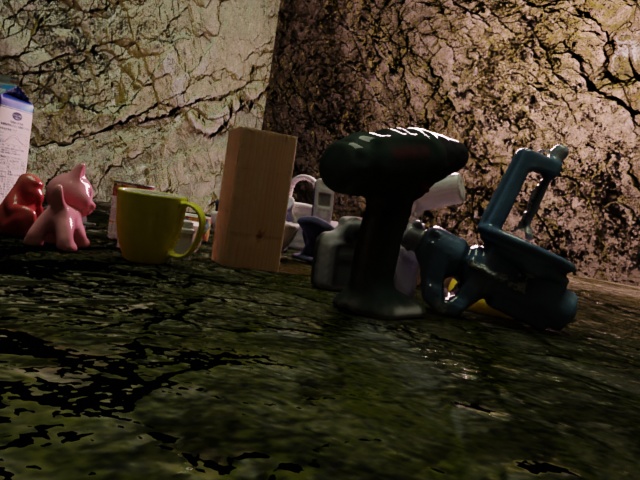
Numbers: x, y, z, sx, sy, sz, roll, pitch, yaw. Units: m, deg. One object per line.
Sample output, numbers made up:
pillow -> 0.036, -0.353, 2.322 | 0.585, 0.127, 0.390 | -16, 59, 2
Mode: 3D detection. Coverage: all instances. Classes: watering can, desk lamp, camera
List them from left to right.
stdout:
watering can -> -0.051, -0.074, 1.488 | 0.101, 0.194, 0.173 | 9, 2, 0
camera -> 0.056, 0.019, 0.807 | 0.143, 0.101, 0.136 | 8, 3, -10
desk lamp -> 0.194, -0.030, 1.115 | 0.202, 0.213, 0.118 | 10, 3, 25

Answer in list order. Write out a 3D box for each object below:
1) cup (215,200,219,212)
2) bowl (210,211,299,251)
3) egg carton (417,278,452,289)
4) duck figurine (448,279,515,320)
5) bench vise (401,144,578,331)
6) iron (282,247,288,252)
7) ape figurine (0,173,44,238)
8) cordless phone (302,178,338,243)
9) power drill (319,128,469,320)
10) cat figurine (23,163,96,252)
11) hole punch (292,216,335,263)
cup -> -0.172, -0.031, 1.234 | 0.117, 0.095, 0.091 | 9, 2, -1
bowl -> -0.125, -0.006, 1.065 | 0.167, 0.075, 0.167 | 9, 2, 0
egg carton -> 0.210, 0.051, 0.977 | 0.149, 0.069, 0.107 | 10, 3, 31
duck figurine -> 0.224, 0.054, 0.765 | 0.104, 0.086, 0.078 | 11, 3, 44
bench vise -> 0.210, -0.012, 0.672 | 0.207, 0.220, 0.121 | 8, 3, -11
iron -> -0.122, -0.052, 1.352 | 0.119, 0.141, 0.257 | 8, 3, -17
ape figurine -> -0.422, -0.050, 0.823 | 0.076, 0.092, 0.078 | 9, 3, 4
cordless phone -> 0.036, -0.053, 1.411 | 0.148, 0.185, 0.094 | 7, 3, -27
power drill -> 0.084, -0.023, 0.626 | 0.075, 0.208, 0.230 | 11, 3, 41
cat figurine -> -0.344, -0.049, 0.776 | 0.067, 0.118, 0.127 | 8, 3, -11
hole punch -> 0.010, 0.004, 1.110 | 0.101, 0.091, 0.108 | 7, 3, -36
